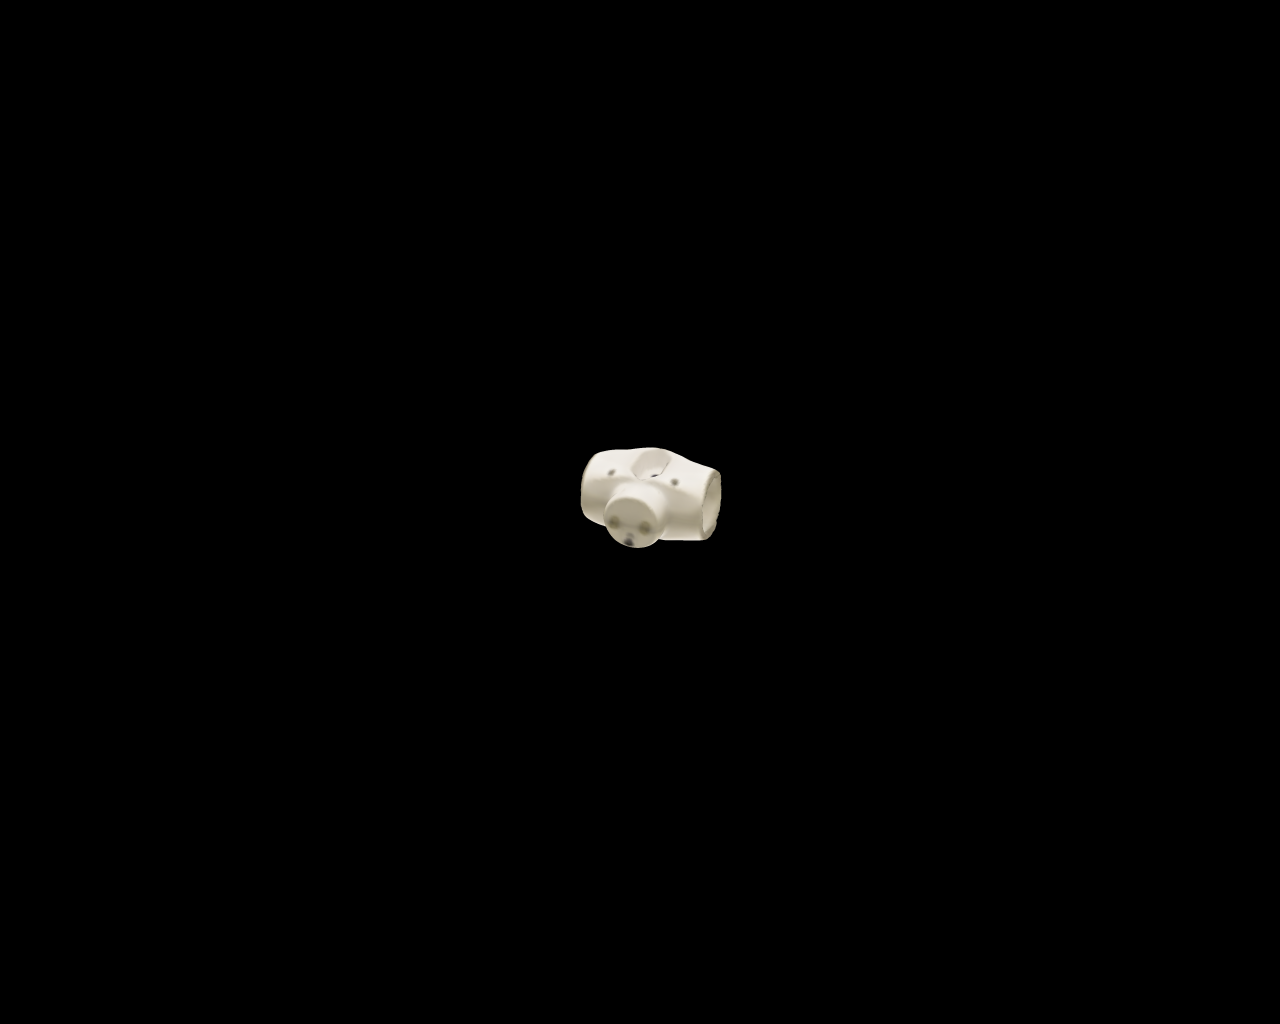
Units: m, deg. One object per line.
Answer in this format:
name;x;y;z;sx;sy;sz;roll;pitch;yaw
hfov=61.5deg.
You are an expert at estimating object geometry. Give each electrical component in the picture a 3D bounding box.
electrical component;0.001;-0.003;0.650;0.077;0.043;0.079;11;32;18
